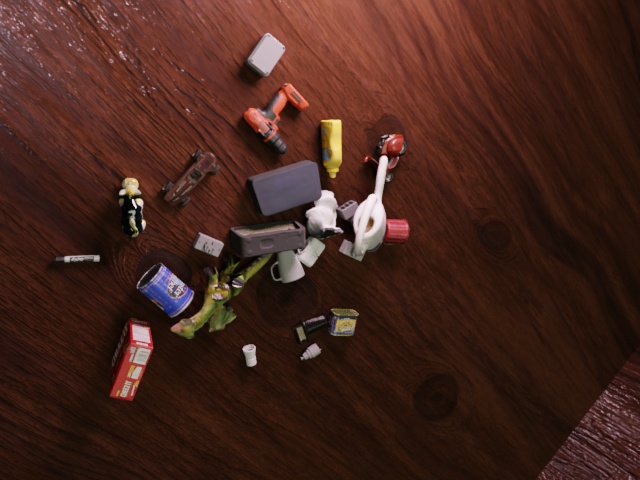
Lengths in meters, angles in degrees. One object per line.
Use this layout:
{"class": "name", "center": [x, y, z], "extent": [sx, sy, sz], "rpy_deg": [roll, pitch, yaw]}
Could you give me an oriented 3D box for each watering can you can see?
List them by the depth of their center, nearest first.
{"class": "watering can", "center": [0.184, -0.098, 1.775], "extent": [0.104, 0.352, 0.221], "rpy_deg": [15, -16, 15]}

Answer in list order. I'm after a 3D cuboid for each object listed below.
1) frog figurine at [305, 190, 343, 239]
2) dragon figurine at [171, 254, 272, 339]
{"class": "frog figurine", "center": [0.005, -0.089, 1.759], "extent": [0.137, 0.161, 0.121], "rpy_deg": [0, -23, -44]}
{"class": "dragon figurine", "center": [-0.297, 0.185, 1.657], "extent": [0.123, 0.237, 0.415], "rpy_deg": [36, 39, 23]}
